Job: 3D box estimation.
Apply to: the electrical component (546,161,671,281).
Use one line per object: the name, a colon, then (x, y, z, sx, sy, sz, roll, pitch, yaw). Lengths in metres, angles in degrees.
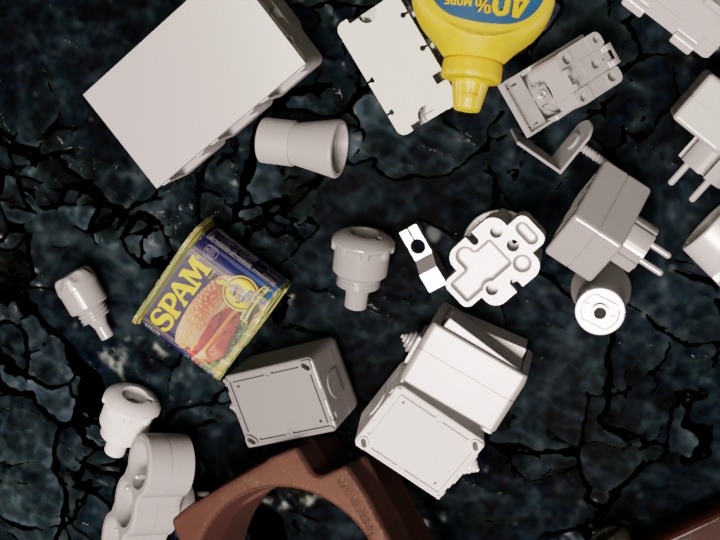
electrical component: (0.183, -0.024, 0.754, 0.077, 0.065, 0.047, 34, 143, 3)

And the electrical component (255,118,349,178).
electrical component: (-0.046, -0.095, 0.810, 0.065, 0.044, 0.044, 8, 106, 16)

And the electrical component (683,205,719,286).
electrical component: (0.261, -0.017, 0.751, 0.047, 0.055, 0.055, 42, 109, 4)

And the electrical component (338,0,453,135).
electrical component: (0.032, -0.149, 0.769, 0.050, 0.055, 0.089, -30, 96, 18)

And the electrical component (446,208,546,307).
electrical component: (0.101, -0.012, 0.788, 0.078, 0.057, 0.058, -43, 92, 19)

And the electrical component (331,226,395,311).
electrical component: (0.000, 0.000, 0.822, 0.048, 0.048, 0.062, 11, 113, 10)

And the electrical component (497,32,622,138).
electrical component: (0.141, -0.130, 0.737, 0.081, 0.064, 0.042, -34, 96, -22)

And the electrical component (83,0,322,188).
electrical component: (-0.115, -0.144, 0.801, 0.150, 0.061, 0.089, -36, 94, 19)

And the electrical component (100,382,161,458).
electrical component: (-0.197, 0.129, 0.901, 0.048, 0.048, 0.062, 27, 115, 5)

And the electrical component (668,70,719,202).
electrical component: (0.246, -0.082, 0.741, 0.083, 0.047, 0.075, 39, 110, 1)

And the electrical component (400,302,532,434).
electrical component: (0.077, 0.066, 0.811, 0.096, 0.061, 0.061, 30, 109, 4)

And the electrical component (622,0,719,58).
electrical component: (0.202, -0.201, 0.705, 0.121, 0.063, 0.078, 38, 150, 1)

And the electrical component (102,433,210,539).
electrical component: (-0.163, 0.196, 0.905, 0.074, 0.052, 0.138, 6, 122, -31)

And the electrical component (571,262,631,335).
electrical component: (0.173, 0.022, 0.775, 0.044, 0.065, 0.044, 3, 105, 12)

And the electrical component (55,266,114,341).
electrical component: (-0.223, 0.029, 0.886, 0.035, 0.035, 0.061, -25, 100, 18)

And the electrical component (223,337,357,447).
electrical component: (-0.059, 0.096, 0.855, 0.096, 0.061, 0.061, -15, 100, 24)

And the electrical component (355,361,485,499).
electrical component: (0.053, 0.125, 0.836, 0.096, 0.061, 0.061, 34, 109, -6)
